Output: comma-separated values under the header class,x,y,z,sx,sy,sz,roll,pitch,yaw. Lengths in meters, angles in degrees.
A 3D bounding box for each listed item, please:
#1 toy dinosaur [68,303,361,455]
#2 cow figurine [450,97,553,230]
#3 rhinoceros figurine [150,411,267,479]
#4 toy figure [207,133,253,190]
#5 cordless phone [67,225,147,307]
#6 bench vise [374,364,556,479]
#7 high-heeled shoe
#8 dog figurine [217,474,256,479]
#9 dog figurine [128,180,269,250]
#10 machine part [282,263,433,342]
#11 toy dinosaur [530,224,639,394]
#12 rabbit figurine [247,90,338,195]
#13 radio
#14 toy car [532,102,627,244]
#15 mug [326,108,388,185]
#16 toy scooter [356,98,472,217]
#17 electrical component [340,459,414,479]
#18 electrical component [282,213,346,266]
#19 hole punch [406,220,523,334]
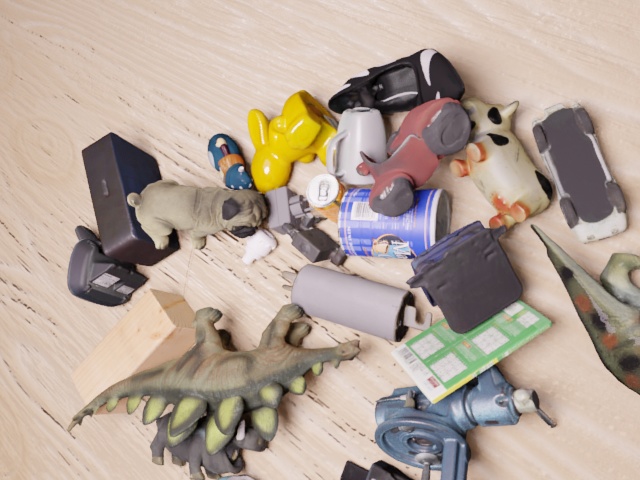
class,x,y,z,sx,sy,sz,roll,pitch,yaw
toy dinosaur,-0.162,0.204,0.797,0.472,0.104,0.199,-12,46,19
cow figurine,0.250,-0.117,0.746,0.127,0.085,0.195,-24,75,-29
rhinoceros figurine,-0.172,0.312,0.834,0.191,0.073,0.112,-2,65,25
toy figure,-0.157,-0.130,0.938,0.058,0.064,0.155,-43,45,13
cordless phone,-0.413,0.025,0.973,0.089,0.146,0.184,-41,66,0
bench vise,0.156,0.254,0.649,0.224,0.128,0.241,-9,39,29
high-heeled shoe,0.102,-0.218,0.799,0.145,0.086,0.249,-23,21,-5
dog figurine,-0.137,0.469,0.753,0.192,0.108,0.219,43,98,26
dog figurine,-0.197,-0.055,0.867,0.191,0.172,0.121,-12,80,49
machine part,0.047,0.091,0.791,0.243,0.079,0.079,14,82,25
toy dinosaur,0.409,0.128,0.604,0.405,0.131,0.192,22,85,33
rabbit figurine,-0.062,-0.158,0.893,0.173,0.122,0.162,-51,58,25
radio,-0.342,-0.070,0.978,0.073,0.131,0.229,-27,67,15
toy car,0.346,-0.094,0.722,0.074,0.056,0.202,-21,67,24
mug,0.053,-0.144,0.816,0.081,0.109,0.107,28,124,51
toy scooter,0.113,-0.119,0.735,0.184,0.075,0.135,-52,30,-2
electrical component,0.079,0.337,0.725,0.119,0.047,0.075,21,85,26
electrical component,-0.001,-0.002,0.845,0.102,0.078,0.045,44,116,29
hole punch,0.185,0.041,0.708,0.142,0.092,0.115,-30,110,3
